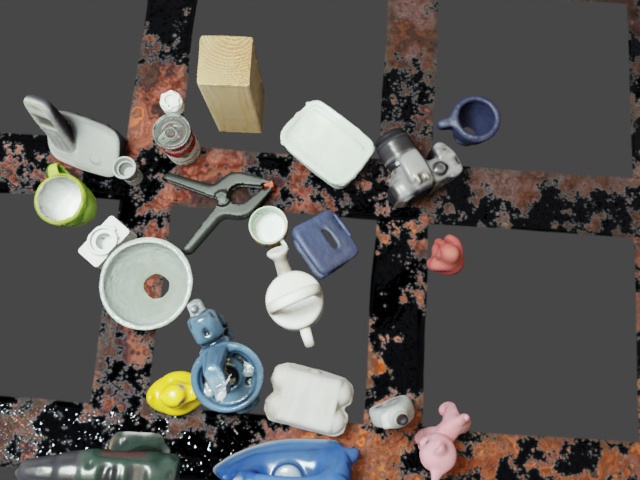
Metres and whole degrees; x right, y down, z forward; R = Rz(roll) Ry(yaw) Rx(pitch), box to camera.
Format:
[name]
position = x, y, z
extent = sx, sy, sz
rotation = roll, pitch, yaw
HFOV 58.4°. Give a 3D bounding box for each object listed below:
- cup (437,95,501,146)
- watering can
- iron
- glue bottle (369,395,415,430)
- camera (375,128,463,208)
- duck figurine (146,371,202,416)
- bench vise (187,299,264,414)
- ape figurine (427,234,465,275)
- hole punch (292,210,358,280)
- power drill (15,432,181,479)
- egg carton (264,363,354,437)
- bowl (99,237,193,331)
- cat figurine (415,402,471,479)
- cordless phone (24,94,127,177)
[cup]
position = 0.275, -0.215, 1.095
extent = 0.118, 0.095, 0.092
rotation = -9, 80, -2
[watering can]
position = -0.048, 0.098, 0.983
extent = 0.101, 0.194, 0.173
rotation = -41, 82, -7
[iron]
position = -0.060, 0.401, 0.954
extent = 0.258, 0.141, 0.119
rotation = 1, 79, 0
[glue bottle]
position = 0.127, 0.294, 0.959
extent = 0.078, 0.173, 0.037
rotation = -19, 80, -4
[camera]
position = 0.177, -0.151, 1.079
extent = 0.143, 0.101, 0.137
rotation = -28, 81, -5
[duck figurine]
position = -0.256, 0.271, 1.004
extent = 0.104, 0.086, 0.077
rotation = -7, 80, -2
[bench vise]
position = -0.181, 0.202, 0.950
extent = 0.121, 0.220, 0.207
rotation = -44, 83, -8
[ape figurine]
position = 0.234, 0.028, 1.051
extent = 0.078, 0.092, 0.076
rotation = -33, 81, -6
[hole punch]
position = 0.010, 0.004, 1.054
extent = 0.101, 0.091, 0.108
rotation = -35, 82, -6
[power drill]
position = -0.331, 0.363, 0.924
extent = 0.229, 0.208, 0.076
rotation = 2, 79, 0
[egg carton]
position = -0.019, 0.281, 1.013
extent = 0.150, 0.069, 0.107
rotation = 13, 80, 2
[bowl]
position = -0.307, 0.082, 1.044
extent = 0.167, 0.075, 0.167
rotation = 0, 79, 0
[cat figurine]
position = 0.212, 0.345, 0.979
extent = 0.067, 0.118, 0.128
rotation = 41, 82, 7
[cordless phone]
position = -0.442, -0.193, 1.038
extent = 0.147, 0.185, 0.094
rotation = 17, 80, 3
